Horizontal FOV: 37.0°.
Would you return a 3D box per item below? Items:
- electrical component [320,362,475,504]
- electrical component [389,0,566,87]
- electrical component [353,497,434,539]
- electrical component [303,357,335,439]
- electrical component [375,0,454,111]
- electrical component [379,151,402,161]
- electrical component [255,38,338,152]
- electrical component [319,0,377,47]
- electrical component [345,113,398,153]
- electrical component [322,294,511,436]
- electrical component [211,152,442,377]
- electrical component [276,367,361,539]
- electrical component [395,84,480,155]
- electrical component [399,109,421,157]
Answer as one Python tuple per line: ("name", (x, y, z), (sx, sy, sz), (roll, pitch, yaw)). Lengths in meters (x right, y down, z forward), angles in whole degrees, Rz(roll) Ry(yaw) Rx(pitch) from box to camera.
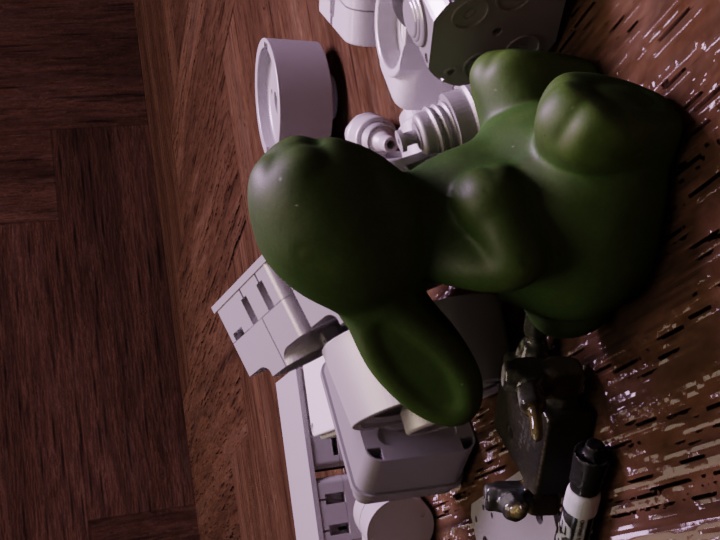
("electrical component", (0.023, 0.096, 0.731), (0.057, 0.078, 0.113), (104, 155, -46))
("electrical component", (0.058, -0.133, 0.522), (0.080, 0.080, 0.051), (106, 149, -54))
("electrical component", (0.031, 0.231, 0.797), (0.074, 0.052, 0.138), (-139, 46, -68))
("electrical component", (-0.009, 0.078, 0.880), (0.109, 0.056, 0.108), (138, 125, -71))
("electrical component", (0.044, -0.138, 0.605), (0.095, 0.059, 0.053), (103, 156, -49))
("electrical component", (0.026, -0.053, 0.716), (0.055, 0.055, 0.047), (-151, 53, -72))
("electrical component", (-0.053, -0.152, 0.955), (0.108, 0.060, 0.108), (175, 90, -75))
("electrical component", (0.007, -0.195, 0.731), (0.095, 0.054, 0.059), (-119, 28, -56))
("electrical component", (0.012, -0.095, 0.786), (0.061, 0.035, 0.035), (-143, 50, -67))
("electrical component", (0.038, 0.061, 0.618), (0.108, 0.108, 0.060), (125, 131, -67))
("electrical component", (0.000, 0.000, 0.634), (0.060, 0.105, 0.186), (62, 146, 8))
("electrical component", (-0.026, 0.184, 0.974), (0.105, 0.060, 0.186), (136, 127, -71))
("electrical component", (0.057, -0.078, 0.558), (0.040, 0.078, 0.040), (161, 90, -83))
("electrical component", (0.043, -0.087, 0.665), (0.040, 0.040, 0.078), (115, 146, -62))
